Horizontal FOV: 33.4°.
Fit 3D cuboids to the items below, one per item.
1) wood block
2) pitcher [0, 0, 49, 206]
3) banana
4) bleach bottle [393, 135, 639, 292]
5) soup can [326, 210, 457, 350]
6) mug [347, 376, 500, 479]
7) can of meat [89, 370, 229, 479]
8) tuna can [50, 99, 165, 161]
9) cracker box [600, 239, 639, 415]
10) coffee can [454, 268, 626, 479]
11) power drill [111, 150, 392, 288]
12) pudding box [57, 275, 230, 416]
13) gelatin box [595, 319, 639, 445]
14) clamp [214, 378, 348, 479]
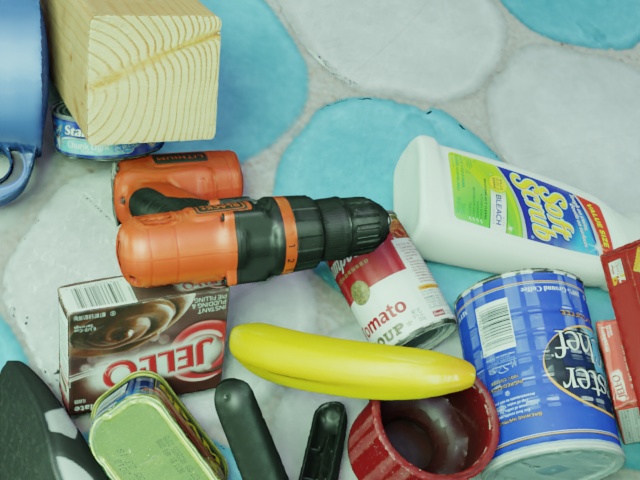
[{"bbox_3d":[-0.149,-0.149,0.793,0.090,0.090,0.206,-5,27,-23],"label":"wood block"},{"bbox_3d":[-0.317,-0.113,0.758,0.242,0.145,0.149,-3,34,-16],"label":"pitcher"},{"bbox_3d":[0.005,0.078,0.720,0.198,0.037,0.069,9,21,37],"label":"banana"},{"bbox_3d":[0.189,-0.014,0.905,0.250,0.068,0.102,10,59,-16],"label":"bleach bottle"},{"bbox_3d":[0.053,0.037,0.822,0.068,0.069,0.102,-18,68,-27],"label":"soup can"},{"bbox_3d":[0.062,0.130,0.761,0.093,0.082,0.117,-22,70,-28],"label":"mug"},{"bbox_3d":[-0.102,0.138,0.678,0.057,0.084,0.102,-37,95,-6],"label":"can of meat"},{"bbox_3d":[-0.162,-0.088,0.818,0.086,0.034,0.086,0,21,0],"label":"tuna can"},{"bbox_3d":[0.311,0.101,0.815,0.213,0.072,0.164,24,49,-43],"label":"cracker box"},{"bbox_3d":[0.161,0.106,0.796,0.102,0.103,0.140,4,59,-17],"label":"coffee can"},{"bbox_3d":[-0.064,-0.020,0.755,0.184,0.188,0.057,-5,106,-20],"label":"power drill"},{"bbox_3d":[-0.121,0.067,0.730,0.113,0.090,0.039,-7,35,-21],"label":"pudding box"},{"bbox_3d":[0.238,0.110,0.831,0.030,0.089,0.073,-13,59,14],"label":"gelatin box"},{"bbox_3d":[-0.010,0.194,0.699,0.164,0.036,0.210,14,65,-64],"label":"clamp"}]
